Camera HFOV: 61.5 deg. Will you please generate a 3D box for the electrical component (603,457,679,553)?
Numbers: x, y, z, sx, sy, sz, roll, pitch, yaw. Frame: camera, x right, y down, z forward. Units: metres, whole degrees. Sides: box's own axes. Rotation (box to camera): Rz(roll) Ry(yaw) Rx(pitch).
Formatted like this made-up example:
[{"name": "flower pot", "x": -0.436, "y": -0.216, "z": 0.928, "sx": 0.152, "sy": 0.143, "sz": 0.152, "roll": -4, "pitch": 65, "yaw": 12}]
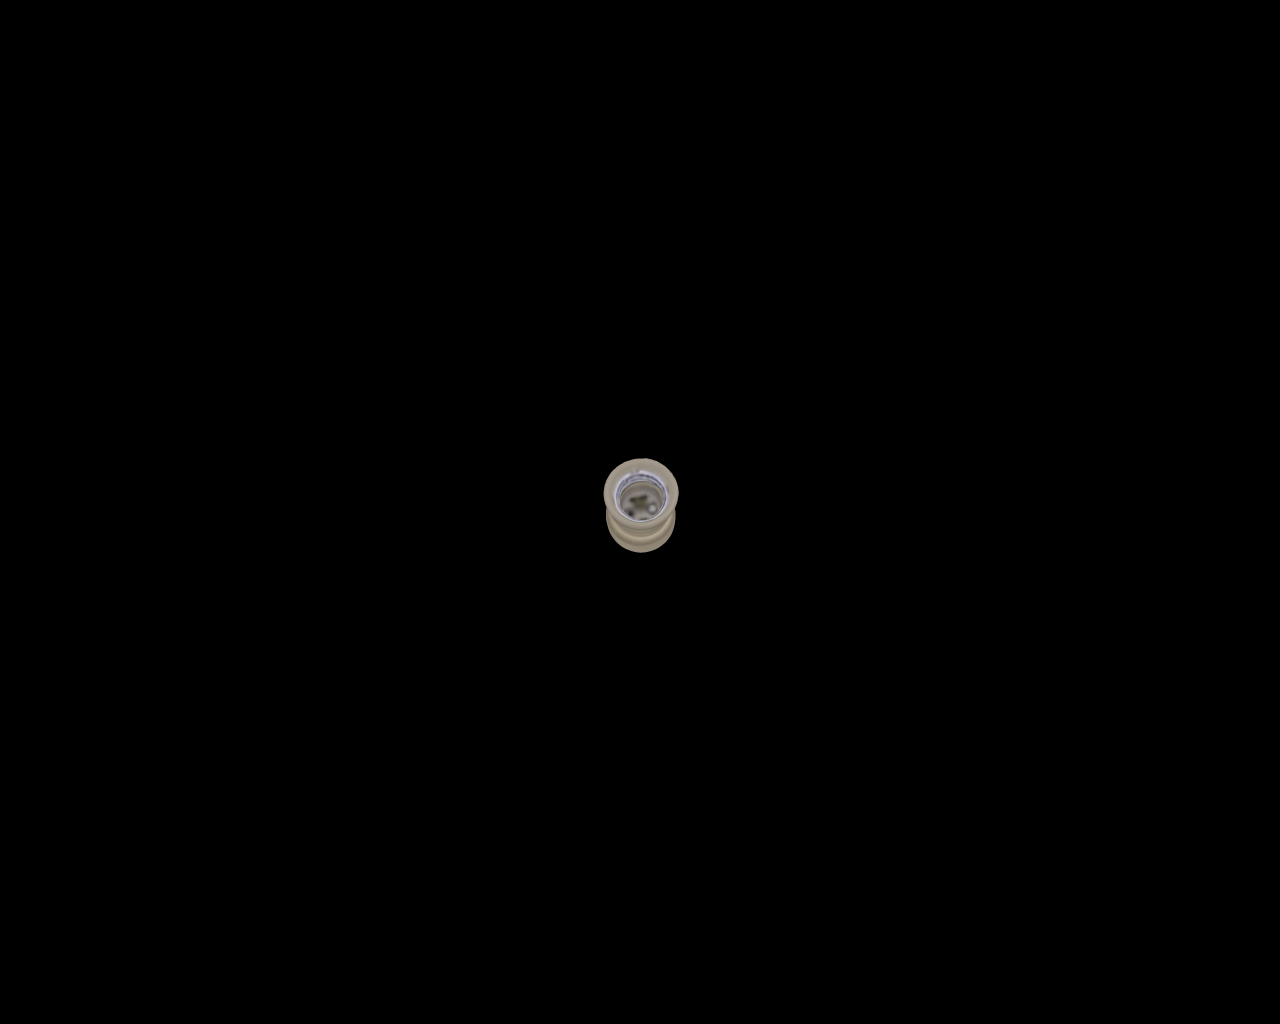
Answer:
[{"name": "electrical component", "x": 0.001, "y": -0.003, "z": 0.650, "sx": 0.045, "sy": 0.045, "sz": 0.055, "roll": 0, "pitch": -21, "yaw": 0}]
